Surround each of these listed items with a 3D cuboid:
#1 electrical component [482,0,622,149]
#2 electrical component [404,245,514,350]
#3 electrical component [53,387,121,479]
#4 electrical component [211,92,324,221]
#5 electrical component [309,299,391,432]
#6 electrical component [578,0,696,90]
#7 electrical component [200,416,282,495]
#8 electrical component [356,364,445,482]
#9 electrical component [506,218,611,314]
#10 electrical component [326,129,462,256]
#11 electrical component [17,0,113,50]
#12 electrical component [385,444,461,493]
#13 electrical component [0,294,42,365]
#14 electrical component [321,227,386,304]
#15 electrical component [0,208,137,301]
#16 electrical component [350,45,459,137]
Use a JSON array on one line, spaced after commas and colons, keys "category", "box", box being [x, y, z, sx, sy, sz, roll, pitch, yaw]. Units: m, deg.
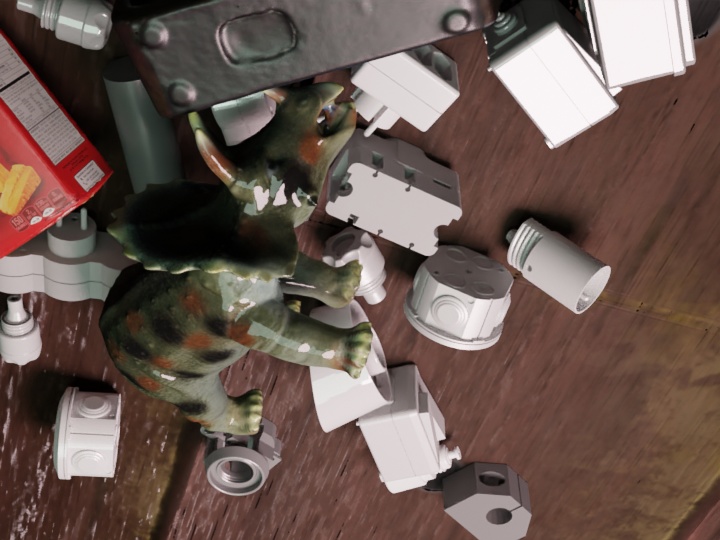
[{"category": "electrical component", "box": [0.127, -0.142, 0.722, 0.061, 0.061, 0.096, -31, 121, 24]}, {"category": "electrical component", "box": [0.078, 0.021, 0.842, 0.080, 0.080, 0.051, 12, 122, -8]}, {"category": "electrical component", "box": [-0.240, 0.144, 0.947, 0.051, 0.080, 0.080, 4, 128, -9]}, {"category": "electrical component", "box": [-0.054, -0.095, 0.770, 0.074, 0.052, 0.138, -9, 128, 8]}, {"category": "electrical component", "box": [-0.015, 0.075, 0.875, 0.064, 0.099, 0.099, -21, 125, 10]}, {"category": "electrical component", "box": [0.161, -0.185, 0.658, 0.056, 0.108, 0.108, -13, 127, 11]}, {"category": "electrical component", "box": [-0.109, 0.166, 0.974, 0.078, 0.057, 0.058, 35, 121, -23]}, {"category": "electrical component", "box": [0.036, 0.128, 0.938, 0.061, 0.061, 0.096, -13, 127, 11]}, {"category": "electrical component", "box": [0.147, -0.007, 0.828, 0.081, 0.043, 0.043, 37, 133, 27]}, {"category": "electrical component", "box": [0.025, -0.060, 0.794, 0.089, 0.055, 0.050, 23, 125, -16]}, {"category": "electrical component", "box": [-0.199, -0.172, 0.725, 0.061, 0.035, 0.035, 16, 127, -8]}, {"category": "electrical component", "box": [0.054, 0.178, 0.990, 0.078, 0.040, 0.040, -18, 126, 14]}, {"category": "electrical component", "box": [-0.286, 0.048, 0.901, 0.035, 0.035, 0.061, 5, 126, -2]}, {"category": "electrical component", "box": [0.000, 0.000, 0.850, 0.043, 0.043, 0.062, -20, 126, 16]}, {"category": "electrical component", "box": [-0.223, -0.019, 0.834, 0.138, 0.052, 0.073, 7, 128, -4]}, {"category": "electrical component", "box": [0.019, -0.124, 0.748, 0.066, 0.047, 0.076, 32, 123, -21]}]
